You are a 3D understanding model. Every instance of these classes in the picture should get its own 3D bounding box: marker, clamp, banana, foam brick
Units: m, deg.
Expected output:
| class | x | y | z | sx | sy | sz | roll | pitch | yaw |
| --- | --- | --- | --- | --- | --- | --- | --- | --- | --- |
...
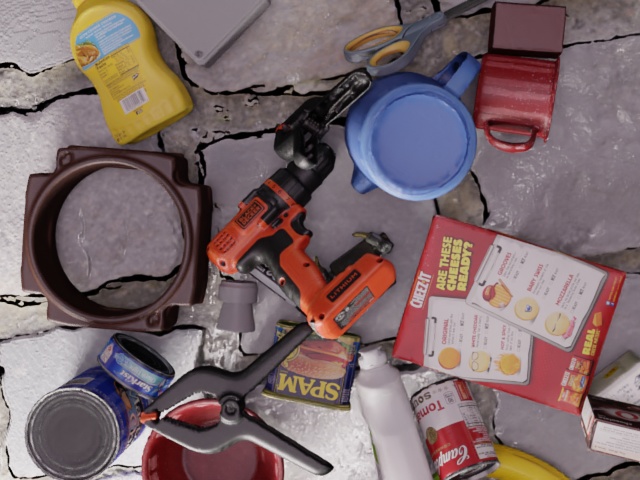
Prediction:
| class | x | y | z | sx | sy | sz | roll | pitch | yaw |
| --- | --- | --- | --- | --- | --- | --- | --- | --- | --- |
| marker | -0.049 | 0.051 | 1.211 | 0.121 | 0.020 | 0.020 | 38 | 95 | 2 |
| clamp | -0.087 | 0.190 | 1.154 | 0.210 | 0.036 | 0.164 | -14 | 85 | 5 |
| banana | 0.229 | 0.271 | 1.195 | 0.198 | 0.037 | 0.070 | 19 | 120 | 6 |
| foam brick | 0.225 | -0.228 | 1.160 | 0.078 | 0.053 | 0.051 | 5 | 93 | 4 |
| clamp | -0.003 | -0.128 | 1.127 | 0.039 | 0.172 | 0.120 | 44 | 85 | -17 |

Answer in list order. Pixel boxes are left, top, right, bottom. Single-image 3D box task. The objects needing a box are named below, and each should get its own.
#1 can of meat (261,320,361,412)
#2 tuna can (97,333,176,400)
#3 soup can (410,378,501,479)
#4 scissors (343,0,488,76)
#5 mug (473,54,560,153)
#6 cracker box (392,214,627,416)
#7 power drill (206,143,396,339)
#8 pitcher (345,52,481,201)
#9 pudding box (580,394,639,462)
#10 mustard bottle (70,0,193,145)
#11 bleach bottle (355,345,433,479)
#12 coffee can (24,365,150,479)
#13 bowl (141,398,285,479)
| class | x | y | z | sx | sy | sz | roll | pitch | yaw |
| --- | --- | --- | --- | --- | --- | --- | --- | --- | --- |
| can of meat | -0.008 | 0.139 | 1.195 | 0.102 | 0.057 | 0.084 | 10 | 91 | 4 |
| tuna can | -0.205 | 0.141 | 1.195 | 0.086 | 0.086 | 0.034 | 35 | 93 | 2 |
| soup can | 0.146 | 0.209 | 1.162 | 0.068 | 0.068 | 0.102 | -22 | 64 | 5 |
| scissors | 0.124 | -0.227 | 1.158 | 0.202 | 0.096 | 0.016 | -18 | 128 | 7 |
| mug | 0.207 | -0.145 | 1.143 | 0.081 | 0.093 | 0.117 | 9 | 66 | 9 |
| cracker box | 0.203 | 0.079 | 1.168 | 0.214 | 0.072 | 0.164 | 17 | 93 | 4 |
| power drill | -0.008 | 0.001 | 1.152 | 0.184 | 0.057 | 0.188 | -47 | 59 | -3 |
| pitcher | 0.098 | -0.113 | 1.080 | 0.145 | 0.243 | 0.149 | -4 | 98 | 1 |
| pudding box | 0.324 | 0.195 | 1.076 | 0.113 | 0.090 | 0.039 | 10 | 98 | 7 |
| mustard bottle | -0.225 | -0.209 | 1.192 | 0.096 | 0.058 | 0.191 | -27 | 91 | 18 |
| bleach bottle | 0.087 | 0.239 | 1.164 | 0.068 | 0.102 | 0.251 | -16 | 95 | -6 |
| coffee can | -0.252 | 0.199 | 1.174 | 0.103 | 0.140 | 0.103 | 0 | 93 | 4 |
| bowl | -0.118 | 0.254 | 1.208 | 0.162 | 0.055 | 0.162 | 0 | 93 | 4 |
